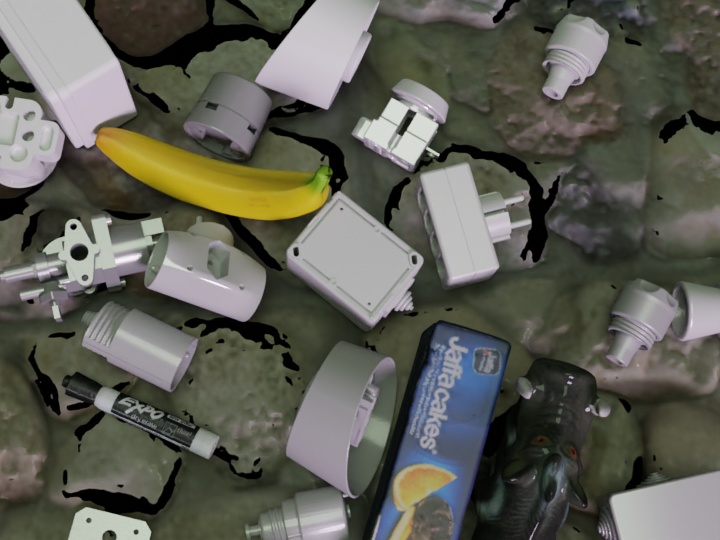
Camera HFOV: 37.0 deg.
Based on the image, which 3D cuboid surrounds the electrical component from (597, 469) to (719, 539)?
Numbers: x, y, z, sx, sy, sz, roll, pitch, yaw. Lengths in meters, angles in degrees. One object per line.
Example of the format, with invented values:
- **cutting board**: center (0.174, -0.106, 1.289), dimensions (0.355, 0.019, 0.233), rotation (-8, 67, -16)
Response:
- **electrical component**: center (0.224, 0.194, 0.764), dimensions (0.100, 0.048, 0.099), rotation (-12, 80, -4)

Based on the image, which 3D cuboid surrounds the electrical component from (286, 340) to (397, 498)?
- **electrical component**: center (-0.008, 0.101, 0.751), dimensions (0.064, 0.099, 0.099), rotation (25, 79, 9)

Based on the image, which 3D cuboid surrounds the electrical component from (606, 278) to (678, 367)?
- **electrical component**: center (0.204, 0.041, 0.796), dimensions (0.043, 0.043, 0.062), rotation (30, 81, 4)

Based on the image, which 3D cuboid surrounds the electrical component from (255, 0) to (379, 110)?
- **electrical component**: center (-0.029, -0.170, 0.803), dimensions (0.064, 0.099, 0.099), rotation (26, 79, -3)

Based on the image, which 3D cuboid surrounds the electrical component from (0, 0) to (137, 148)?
- **electrical component**: center (-0.219, -0.159, 0.786), dimensions (0.056, 0.108, 0.108), rotation (-34, 82, -11)

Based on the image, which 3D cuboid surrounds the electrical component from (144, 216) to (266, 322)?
- **electrical component**: center (-0.112, -0.008, 0.789), dimensions (0.077, 0.043, 0.079), rotation (22, 42, -23)

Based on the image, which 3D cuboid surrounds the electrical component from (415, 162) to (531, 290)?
- **electrical component**: center (0.090, -0.037, 0.805), dimensions (0.076, 0.047, 0.083), rotation (-15, 80, -5)

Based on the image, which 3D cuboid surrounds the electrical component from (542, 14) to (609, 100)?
- **electrical component**: center (0.163, -0.163, 0.834), dimensions (0.043, 0.043, 0.062), rotation (28, 81, 3)

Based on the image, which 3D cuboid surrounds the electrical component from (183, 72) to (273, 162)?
- **electrical component**: center (-0.098, -0.116, 0.810), dimensions (0.055, 0.055, 0.047), rotation (24, 76, 3)

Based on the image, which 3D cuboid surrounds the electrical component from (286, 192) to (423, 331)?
- **electrical component**: center (0.000, 0.000, 0.787), dimensions (0.096, 0.061, 0.061), rotation (39, 78, 5)

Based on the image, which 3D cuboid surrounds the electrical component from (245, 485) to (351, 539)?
- **electrical component**: center (-0.042, 0.178, 0.762), dimensions (0.078, 0.040, 0.040), rotation (-11, 80, -4)

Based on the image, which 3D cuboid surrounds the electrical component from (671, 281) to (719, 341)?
- **electrical component**: center (0.265, 0.030, 0.800), dimensions (0.055, 0.045, 0.045), rotation (-1, 79, -3)

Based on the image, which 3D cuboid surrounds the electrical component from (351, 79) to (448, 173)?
- **electrical component**: center (0.036, -0.111, 0.819), dimensions (0.066, 0.048, 0.055), rotation (30, 87, 3)

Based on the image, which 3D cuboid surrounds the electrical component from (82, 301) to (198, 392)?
- **electrical component**: center (-0.164, 0.051, 0.780), dimensions (0.081, 0.043, 0.043), rotation (26, 79, 3)

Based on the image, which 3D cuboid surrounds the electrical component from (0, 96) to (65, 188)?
- **electrical component**: center (-0.257, -0.094, 0.798), dimensions (0.078, 0.057, 0.058), rotation (8, 79, -1)
